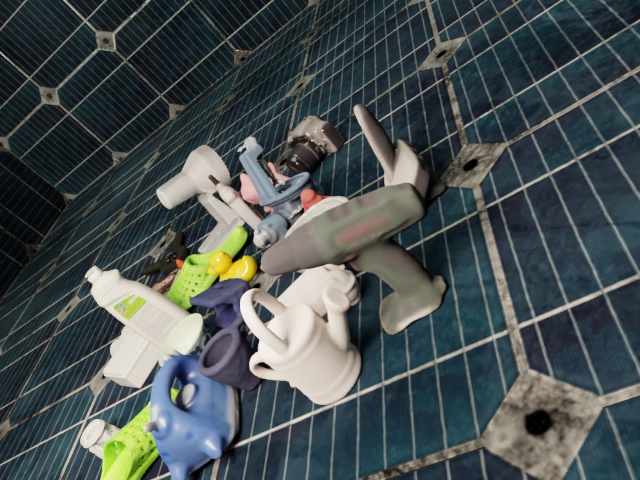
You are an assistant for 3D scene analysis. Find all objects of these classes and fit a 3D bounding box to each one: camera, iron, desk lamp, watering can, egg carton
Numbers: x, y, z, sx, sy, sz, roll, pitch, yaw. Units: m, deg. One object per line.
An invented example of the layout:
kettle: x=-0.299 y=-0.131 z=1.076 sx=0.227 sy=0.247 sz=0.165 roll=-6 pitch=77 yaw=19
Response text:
camera: x=-0.037 y=-0.228 z=1.395 sx=0.137 sy=0.101 sz=0.142 roll=-54 pitch=29 yaw=-18
iron: x=-0.220 y=0.255 z=0.936 sx=0.118 sy=0.142 sz=0.258 roll=-38 pitch=28 yaw=12
desk lamp: x=-0.288 y=-0.100 z=1.437 sx=0.117 sy=0.214 sz=0.203 roll=5 pitch=55 yaw=56
watering can: x=-0.031 y=0.131 z=0.793 sx=0.173 sy=0.194 sz=0.100 roll=-46 pitch=28 yaw=-2
egg carton: x=-0.006 y=0.101 z=0.936 sx=0.150 sy=0.069 sz=0.107 roll=-45 pitch=28 yaw=-1

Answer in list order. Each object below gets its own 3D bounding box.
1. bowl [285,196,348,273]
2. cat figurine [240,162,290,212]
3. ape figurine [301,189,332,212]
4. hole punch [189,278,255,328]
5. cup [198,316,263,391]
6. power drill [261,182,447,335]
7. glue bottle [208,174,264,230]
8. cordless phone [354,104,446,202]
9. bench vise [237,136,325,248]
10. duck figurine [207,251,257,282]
bowl: x=0.010 y=0.004 z=1.043 sx=0.167 sy=0.075 sz=0.167 roll=-33 pitch=30 yaw=22
cat figurine: x=-0.136 y=-0.128 z=1.374 sx=0.067 sy=0.118 sz=0.128 roll=5 pitch=55 yaw=55
ape figurine: x=-0.005 y=-0.063 z=1.134 sx=0.078 sy=0.092 sz=0.076 roll=-43 pitch=28 yaw=4
hole punch: x=-0.193 y=0.114 z=1.148 sx=0.108 sy=0.091 sz=0.101 roll=-3 pitch=48 yaw=52
cup: x=-0.132 y=0.195 z=0.951 sx=0.091 sy=0.095 sz=0.118 roll=-7 pitch=45 yaw=49
power drill: x=0.065 y=0.032 z=0.782 sx=0.229 sy=0.209 sz=0.075 roll=-36 pitch=29 yaw=16
glue bottle: x=-0.200 y=-0.093 z=1.352 sx=0.037 sy=0.173 sz=0.078 roll=-44 pitch=28 yaw=1
cordless phone: x=0.118 y=-0.141 z=0.974 sx=0.094 sy=0.185 sz=0.147 roll=-40 pitch=28 yaw=9
bench vise: x=-0.087 y=-0.092 z=1.147 sx=0.121 sy=0.220 sz=0.207 roll=-28 pitch=32 yaw=29
duck figurine: x=-0.195 y=0.057 z=1.234 sx=0.104 sy=0.086 sz=0.077 roll=-31 pitch=31 yaw=25
